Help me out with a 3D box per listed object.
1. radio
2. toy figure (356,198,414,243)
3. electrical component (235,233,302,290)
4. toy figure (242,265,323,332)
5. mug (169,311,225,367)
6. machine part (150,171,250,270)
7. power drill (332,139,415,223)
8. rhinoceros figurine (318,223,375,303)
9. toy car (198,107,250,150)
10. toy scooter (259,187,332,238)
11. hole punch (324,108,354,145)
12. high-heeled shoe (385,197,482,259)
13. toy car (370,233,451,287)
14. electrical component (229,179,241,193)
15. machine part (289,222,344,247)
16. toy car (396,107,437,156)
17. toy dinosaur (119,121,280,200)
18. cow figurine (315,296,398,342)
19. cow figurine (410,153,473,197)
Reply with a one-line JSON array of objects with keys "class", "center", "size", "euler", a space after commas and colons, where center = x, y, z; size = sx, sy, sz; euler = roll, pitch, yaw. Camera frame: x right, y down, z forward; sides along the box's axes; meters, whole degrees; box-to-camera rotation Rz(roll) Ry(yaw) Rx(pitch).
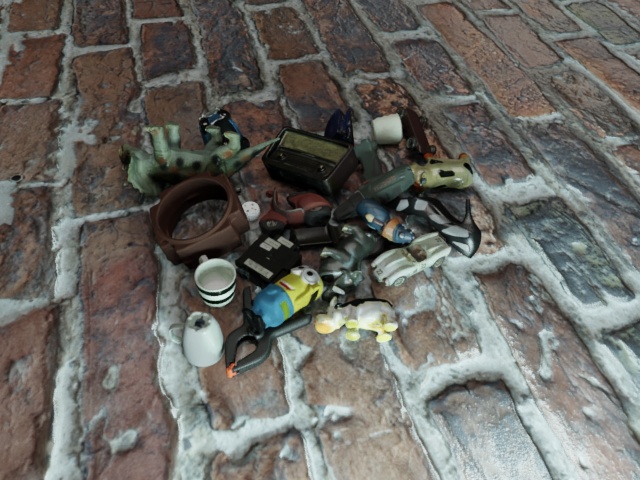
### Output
[{"class": "radio", "center": [-0.030, -0.202, 1.376], "size": [0.230, 0.073, 0.131], "euler": [21, 65, 32]}, {"class": "toy figure", "center": [0.154, -0.039, 1.257], "size": [0.064, 0.057, 0.155], "euler": [-38, 65, -24]}, {"class": "electrical component", "center": [-0.107, 0.049, 1.209], "size": [0.115, 0.058, 0.134], "euler": [32, 54, 19]}, {"class": "toy figure", "center": [-0.072, 0.119, 1.100], "size": [0.180, 0.089, 0.082], "euler": [-37, 73, -29]}, {"class": "mug", "center": [-0.242, 0.182, 1.050], "size": [0.110, 0.107, 0.081], "euler": [16, 48, 7]}, {"class": "machine part", "center": [-0.277, -0.050, 1.229], "size": [0.201, 0.087, 0.202], "euler": [-25, 55, -3]}, {"class": "power drill", "center": [0.111, -0.160, 1.381], "size": [0.232, 0.085, 0.207], "euler": [-24, 44, 2]}, {"class": "rhinoceros figurine", "center": [0.054, 0.053, 1.193], "size": [0.112, 0.073, 0.190], "euler": [32, 65, 5]}, {"class": "toy car", "center": [-0.267, -0.265, 1.435], "size": [0.109, 0.161, 0.103], "euler": [-38, 17, -23]}, {"class": "toy scooter", "center": [-0.068, -0.082, 1.317], "size": [0.184, 0.075, 0.135], "euler": [-15, 52, -11]}, {"class": "hole punch", "center": [0.049, -0.290, 1.484], "size": [0.092, 0.115, 0.142], "euler": [1, 48, 7]}, {"class": "high-heeled shoe", "center": [0.275, -0.034, 1.327], "size": [0.249, 0.145, 0.086], "euler": [4, 5, 33]}, {"class": "toy car", "center": [0.210, 0.044, 1.239], "size": [0.202, 0.056, 0.074], "euler": [-22, 55, -22]}, {"class": "electrical component", "center": [-0.250, -0.134, 1.379], "size": [0.094, 0.021, 0.063], "euler": [-8, 50, -6]}, {"class": "machine part", "center": [-0.003, -0.004, 1.275], "size": [0.139, 0.039, 0.084], "euler": [-2, 54, -13]}, {"class": "toy car", "center": [0.272, -0.305, 1.543], "size": [0.089, 0.053, 0.202], "euler": [18, 44, -30]}, {"class": "toy dinosaur", "center": [-0.311, -0.187, 1.332], "size": [0.405, 0.192, 0.131], "euler": [6, 22, -5]}, {"class": "cow figurine", "center": [0.073, 0.155, 1.124], "size": [0.167, 0.068, 0.098], "euler": [5, 43, -4]}, {"class": "cow figurine", "center": [0.308, -0.167, 1.417], "size": [0.195, 0.085, 0.127], "euler": [0, 43, -6]}]
